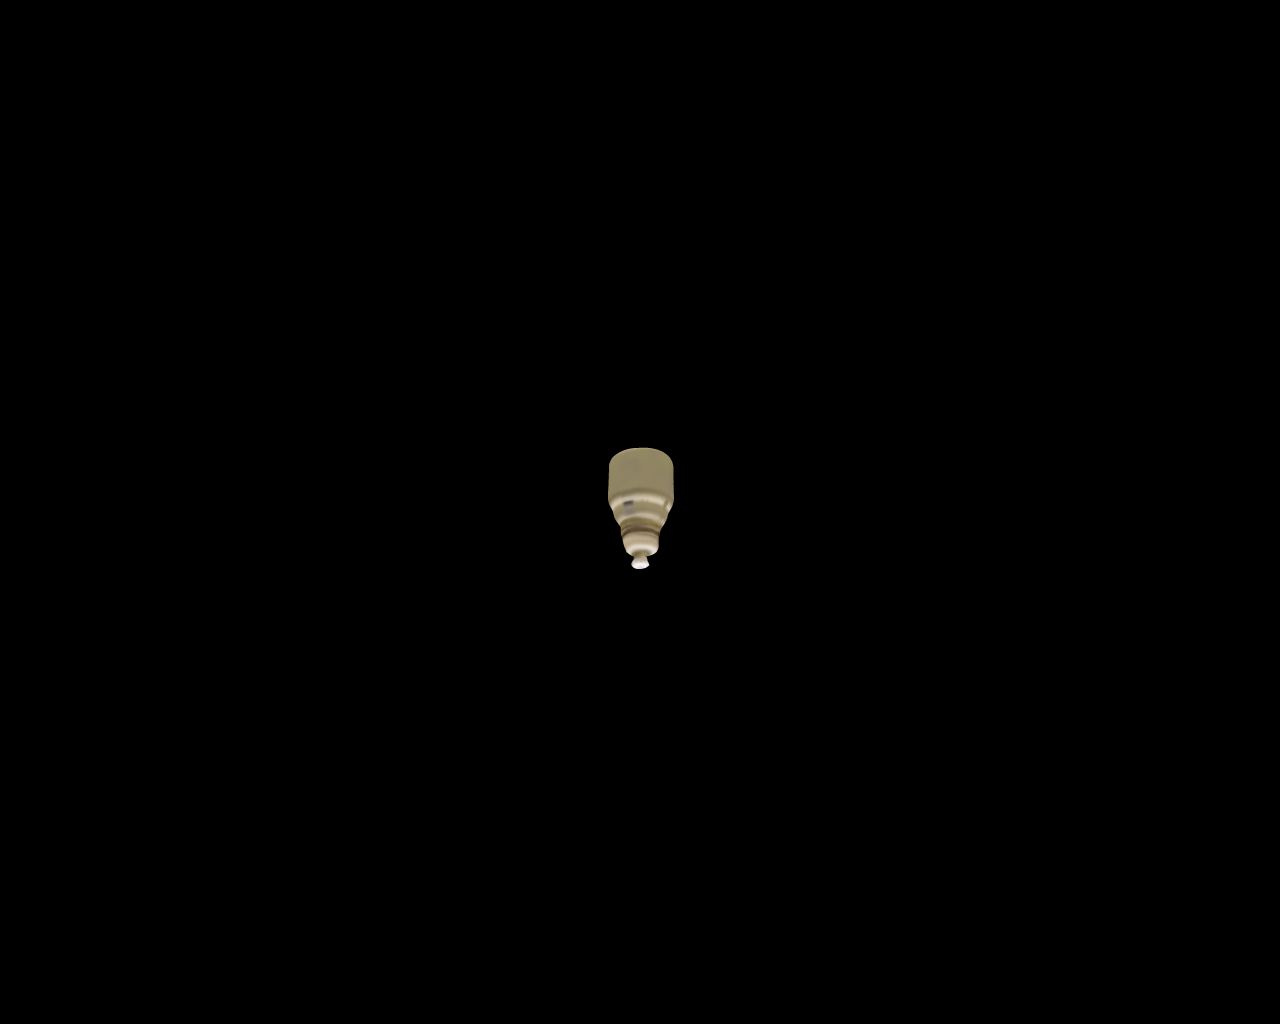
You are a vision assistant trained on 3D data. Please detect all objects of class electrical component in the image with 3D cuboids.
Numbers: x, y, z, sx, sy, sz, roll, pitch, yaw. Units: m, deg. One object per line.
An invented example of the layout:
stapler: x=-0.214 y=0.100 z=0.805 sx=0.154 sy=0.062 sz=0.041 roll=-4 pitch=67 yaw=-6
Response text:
electrical component: x=0.001 y=-0.003 z=0.650 sx=0.040 sy=0.078 sz=0.040 roll=0 pitch=-24 yaw=0
